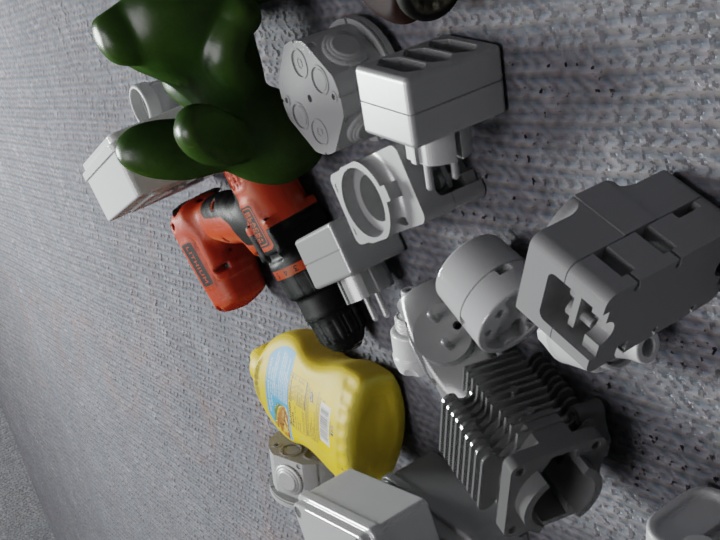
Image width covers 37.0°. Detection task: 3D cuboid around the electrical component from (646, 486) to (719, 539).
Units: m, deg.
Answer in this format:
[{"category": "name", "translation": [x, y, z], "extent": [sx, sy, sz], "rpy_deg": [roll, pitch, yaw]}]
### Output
[{"category": "electrical component", "translation": [0.193, 0.163, 0.544], "extent": [0.095, 0.054, 0.059], "rpy_deg": [32, 138, 47]}]

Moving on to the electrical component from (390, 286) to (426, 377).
[{"category": "electrical component", "translation": [0.038, 0.041, 0.740], "extent": [0.035, 0.035, 0.061], "rpy_deg": [25, 131, 51]}]

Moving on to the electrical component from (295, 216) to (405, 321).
[{"category": "electrical component", "translation": [0.000, 0.000, 0.758], "extent": [0.076, 0.047, 0.066], "rpy_deg": [65, 154, -1]}]

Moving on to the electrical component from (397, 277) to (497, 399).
[{"category": "electrical component", "translation": [0.054, 0.043, 0.669], "extent": [0.077, 0.044, 0.079], "rpy_deg": [64, -173, 18]}]

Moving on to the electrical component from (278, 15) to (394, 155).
[{"category": "electrical component", "translation": [-0.011, -0.115, 0.678], "extent": [0.080, 0.051, 0.080], "rpy_deg": [41, 144, 38]}]

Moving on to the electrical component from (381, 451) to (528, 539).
[{"category": "electrical component", "translation": [0.066, 0.195, 0.791], "extent": [0.113, 0.057, 0.078], "rpy_deg": [26, 134, 51]}]

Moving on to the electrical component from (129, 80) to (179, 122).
[{"category": "electrical component", "translation": [-0.172, -0.148, 0.939], "extent": [0.040, 0.046, 0.040], "rpy_deg": [41, 144, 38]}]

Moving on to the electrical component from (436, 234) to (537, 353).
[{"category": "electrical component", "translation": [0.077, 0.012, 0.626], "extent": [0.047, 0.055, 0.055], "rpy_deg": [49, 149, 35]}]

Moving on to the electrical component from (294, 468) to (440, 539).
[{"category": "electrical component", "translation": [0.013, 0.209, 0.768], "extent": [0.109, 0.056, 0.108], "rpy_deg": [6, 117, 59]}]

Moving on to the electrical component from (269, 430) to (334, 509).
[{"category": "electrical component", "translation": [-0.040, 0.168, 0.934], "extent": [0.080, 0.080, 0.051], "rpy_deg": [28, 130, 49]}]

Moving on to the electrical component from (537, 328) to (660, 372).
[{"category": "electrical component", "translation": [0.128, 0.033, 0.565], "extent": [0.062, 0.043, 0.043], "rpy_deg": [18, 127, 54]}]

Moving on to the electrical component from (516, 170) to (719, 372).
[{"category": "electrical component", "translation": [0.121, -0.004, 0.496], "extent": [0.056, 0.089, 0.050], "rpy_deg": [45, 147, 34]}]

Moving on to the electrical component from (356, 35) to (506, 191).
[{"category": "electrical component", "translation": [0.042, -0.082, 0.596], "extent": [0.047, 0.066, 0.076], "rpy_deg": [27, 135, 50]}]

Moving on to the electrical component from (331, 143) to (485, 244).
[{"category": "electrical component", "translation": [0.024, -0.051, 0.664], "extent": [0.089, 0.056, 0.050], "rpy_deg": [-16, 98, 63]}]

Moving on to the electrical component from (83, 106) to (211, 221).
[{"category": "electrical component", "translation": [-0.166, -0.094, 0.907], "extent": [0.056, 0.109, 0.109], "rpy_deg": [64, 153, -4]}]
